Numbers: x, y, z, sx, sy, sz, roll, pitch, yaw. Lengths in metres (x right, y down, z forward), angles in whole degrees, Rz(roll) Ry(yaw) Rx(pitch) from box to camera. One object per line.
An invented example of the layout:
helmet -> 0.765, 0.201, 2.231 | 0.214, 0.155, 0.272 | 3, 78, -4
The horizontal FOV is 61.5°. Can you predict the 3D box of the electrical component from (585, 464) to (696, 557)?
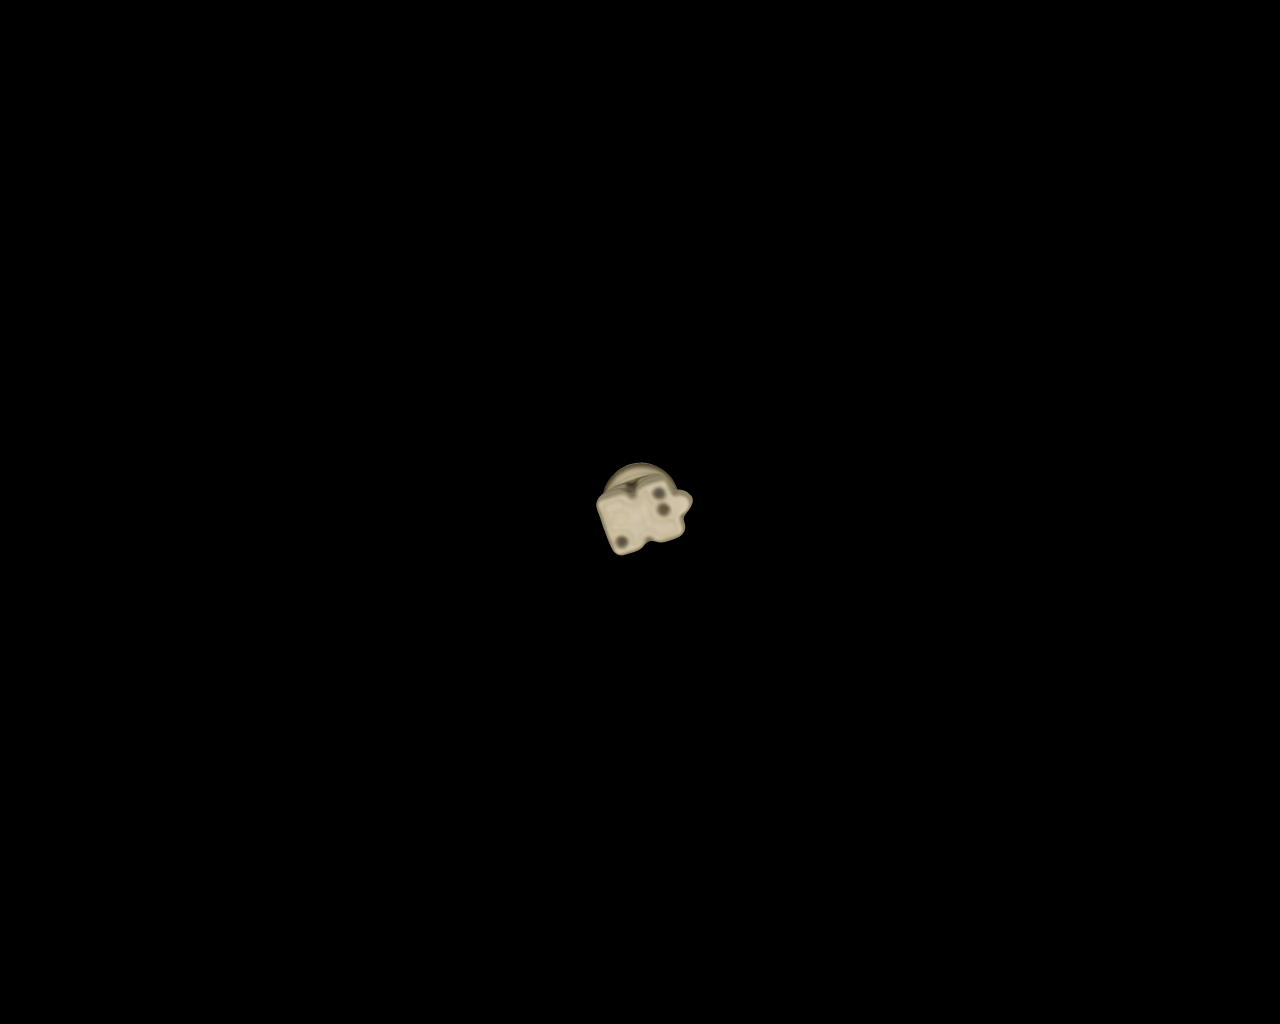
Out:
electrical component -> 0.001, -0.003, 0.650 | 0.066, 0.048, 0.055 | -18, 11, 4
